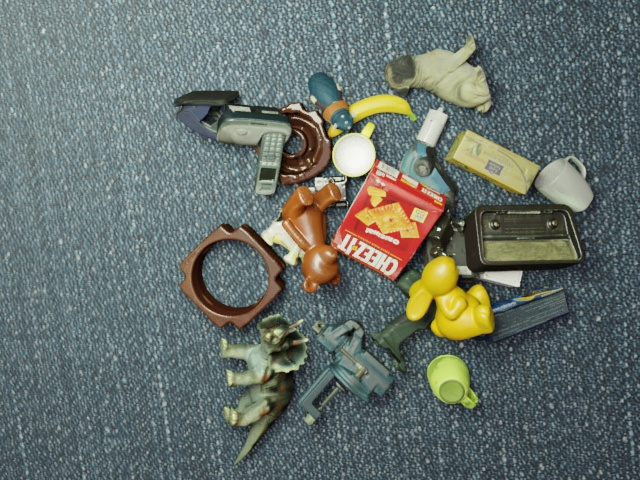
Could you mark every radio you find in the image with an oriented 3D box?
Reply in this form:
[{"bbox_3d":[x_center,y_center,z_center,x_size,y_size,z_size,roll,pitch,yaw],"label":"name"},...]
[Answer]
[{"bbox_3d":[0.419,-0.005,1.119,0.230,0.073,0.131,-1,73,-11],"label":"radio"}]

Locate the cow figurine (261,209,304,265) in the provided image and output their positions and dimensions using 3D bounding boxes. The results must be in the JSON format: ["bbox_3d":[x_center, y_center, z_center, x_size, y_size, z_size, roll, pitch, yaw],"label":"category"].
[{"bbox_3d":[-0.042,0.011,1.193,0.167,0.068,0.098,40,90,-3],"label":"cow figurine"}]

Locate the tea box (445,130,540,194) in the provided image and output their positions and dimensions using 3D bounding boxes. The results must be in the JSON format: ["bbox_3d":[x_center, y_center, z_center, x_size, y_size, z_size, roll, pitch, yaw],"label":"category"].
[{"bbox_3d":[0.360,-0.162,1.133,0.170,0.098,0.068,26,96,2],"label":"tea box"}]

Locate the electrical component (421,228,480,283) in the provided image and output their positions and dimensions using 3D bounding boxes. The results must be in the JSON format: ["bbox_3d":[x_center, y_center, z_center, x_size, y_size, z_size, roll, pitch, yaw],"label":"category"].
[{"bbox_3d":[0.281,0.025,1.161,0.115,0.058,0.134,4,71,-3],"label":"electrical component"}]

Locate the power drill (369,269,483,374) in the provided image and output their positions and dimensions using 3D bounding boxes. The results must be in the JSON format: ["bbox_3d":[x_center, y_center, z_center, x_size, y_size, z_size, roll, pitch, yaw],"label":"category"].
[{"bbox_3d":[0.228,0.193,1.173,0.207,0.086,0.232,-44,89,-4],"label":"power drill"}]

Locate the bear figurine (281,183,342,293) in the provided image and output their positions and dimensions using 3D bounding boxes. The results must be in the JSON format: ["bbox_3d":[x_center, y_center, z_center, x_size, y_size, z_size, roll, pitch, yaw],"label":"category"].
[{"bbox_3d":[-0.004,-0.002,1.100,0.132,0.120,0.196,-37,68,46],"label":"bear figurine"}]

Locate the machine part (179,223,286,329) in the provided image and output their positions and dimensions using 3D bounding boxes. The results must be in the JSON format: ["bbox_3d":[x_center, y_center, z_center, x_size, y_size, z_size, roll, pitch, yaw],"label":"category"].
[{"bbox_3d":[-0.192,0.078,1.198,0.201,0.087,0.201,-44,92,8],"label":"machine part"}]

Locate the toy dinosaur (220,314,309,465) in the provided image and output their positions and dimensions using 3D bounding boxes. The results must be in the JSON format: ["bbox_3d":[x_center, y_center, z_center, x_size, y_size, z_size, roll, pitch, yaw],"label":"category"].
[{"bbox_3d":[-0.119,0.324,1.199,0.192,0.131,0.404,-6,121,-16],"label":"toy dinosaur"}]

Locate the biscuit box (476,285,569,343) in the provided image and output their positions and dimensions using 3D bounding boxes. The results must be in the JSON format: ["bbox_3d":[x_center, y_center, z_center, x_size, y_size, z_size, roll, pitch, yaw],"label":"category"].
[{"bbox_3d":[0.429,0.157,1.154,0.203,0.059,0.062,-16,96,-14],"label":"biscuit box"}]

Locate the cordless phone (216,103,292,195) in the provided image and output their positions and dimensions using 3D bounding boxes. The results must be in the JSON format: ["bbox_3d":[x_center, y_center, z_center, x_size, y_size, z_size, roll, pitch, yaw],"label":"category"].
[{"bbox_3d":[-0.143,-0.180,1.105,0.146,0.089,0.184,0,121,-20],"label":"cordless phone"}]

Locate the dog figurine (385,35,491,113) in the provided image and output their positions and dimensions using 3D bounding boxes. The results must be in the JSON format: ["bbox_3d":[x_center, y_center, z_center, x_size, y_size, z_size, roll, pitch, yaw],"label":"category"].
[{"bbox_3d":[0.248,-0.324,1.132,0.191,0.121,0.172,-19,92,19],"label":"dog figurine"}]

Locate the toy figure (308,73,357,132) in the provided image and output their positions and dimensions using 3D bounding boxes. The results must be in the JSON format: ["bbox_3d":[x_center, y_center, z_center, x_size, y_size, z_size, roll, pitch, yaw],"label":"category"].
[{"bbox_3d":[0.028,-0.287,1.139,0.064,0.057,0.154,-37,70,23],"label":"toy figure"}]

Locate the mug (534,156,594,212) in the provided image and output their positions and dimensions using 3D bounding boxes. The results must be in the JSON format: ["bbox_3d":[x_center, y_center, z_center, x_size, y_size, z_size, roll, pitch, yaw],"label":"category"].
[{"bbox_3d":[0.529,-0.117,1.144,0.107,0.081,0.109,41,71,-11],"label":"mug"}]

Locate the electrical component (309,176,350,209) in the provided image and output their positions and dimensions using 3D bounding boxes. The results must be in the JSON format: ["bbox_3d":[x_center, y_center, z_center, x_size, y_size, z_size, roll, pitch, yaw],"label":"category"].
[{"bbox_3d":[0.005,-0.105,1.186,0.119,0.048,0.074,0,96,2],"label":"electrical component"}]

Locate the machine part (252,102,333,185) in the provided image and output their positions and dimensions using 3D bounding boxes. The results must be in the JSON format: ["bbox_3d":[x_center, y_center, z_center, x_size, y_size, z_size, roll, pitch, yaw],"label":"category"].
[{"bbox_3d":[-0.058,-0.208,1.165,0.179,0.056,0.179,2,103,8],"label":"machine part"}]

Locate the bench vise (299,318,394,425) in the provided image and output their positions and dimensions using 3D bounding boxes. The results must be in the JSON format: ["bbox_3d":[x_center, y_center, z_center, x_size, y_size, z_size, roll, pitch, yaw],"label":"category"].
[{"bbox_3d":[0.033,0.297,1.191,0.223,0.129,0.240,41,89,-4],"label":"bench vise"}]

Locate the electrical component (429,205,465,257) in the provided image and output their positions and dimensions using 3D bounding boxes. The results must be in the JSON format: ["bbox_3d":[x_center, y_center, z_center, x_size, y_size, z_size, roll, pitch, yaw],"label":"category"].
[{"bbox_3d":[0.262,-0.011,1.109,0.045,0.078,0.102,21,66,28],"label":"electrical component"}]

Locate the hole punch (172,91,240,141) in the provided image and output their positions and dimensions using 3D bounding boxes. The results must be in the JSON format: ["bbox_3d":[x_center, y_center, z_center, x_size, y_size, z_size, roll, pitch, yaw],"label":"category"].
[{"bbox_3d":[-0.237,-0.269,1.146,0.116,0.142,0.092,7,120,11],"label":"hole punch"}]

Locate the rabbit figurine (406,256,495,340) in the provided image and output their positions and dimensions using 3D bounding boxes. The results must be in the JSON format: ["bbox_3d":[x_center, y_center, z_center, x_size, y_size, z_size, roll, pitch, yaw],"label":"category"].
[{"bbox_3d":[0.255,0.109,1.089,0.162,0.122,0.173,-16,117,27],"label":"rabbit figurine"}]

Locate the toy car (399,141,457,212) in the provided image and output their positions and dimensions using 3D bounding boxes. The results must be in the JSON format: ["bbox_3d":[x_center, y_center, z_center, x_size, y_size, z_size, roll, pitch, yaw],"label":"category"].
[{"bbox_3d":[0.220,-0.124,1.152,0.103,0.109,0.161,-29,106,28],"label":"toy car"}]
